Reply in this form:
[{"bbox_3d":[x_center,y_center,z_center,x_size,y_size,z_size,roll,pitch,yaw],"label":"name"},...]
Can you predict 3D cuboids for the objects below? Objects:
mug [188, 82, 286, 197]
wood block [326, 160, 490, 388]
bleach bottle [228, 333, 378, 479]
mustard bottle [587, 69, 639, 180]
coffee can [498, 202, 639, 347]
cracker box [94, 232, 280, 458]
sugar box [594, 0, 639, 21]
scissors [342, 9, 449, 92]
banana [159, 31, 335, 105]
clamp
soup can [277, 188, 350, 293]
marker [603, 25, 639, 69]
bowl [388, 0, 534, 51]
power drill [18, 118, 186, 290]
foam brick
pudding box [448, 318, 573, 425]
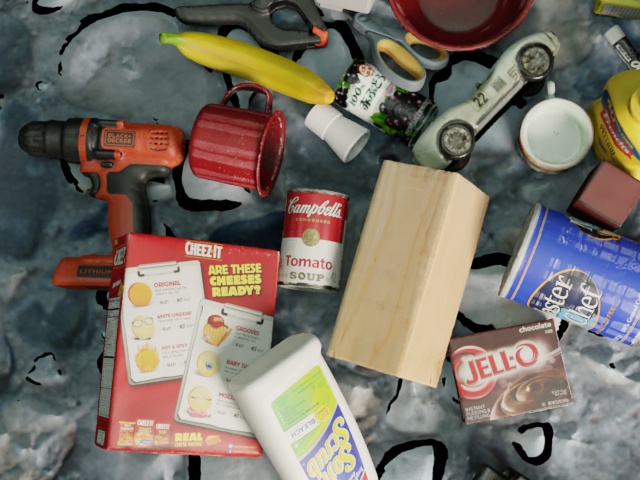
[{"bbox_3d":[-0.086,-0.110,1.131,0.081,0.093,0.117,12,88,12],"label":"mug"},{"bbox_3d":[0.090,0.035,1.083,0.090,0.090,0.206,13,84,32],"label":"wood block"},{"bbox_3d":[0.011,0.224,1.070,0.102,0.068,0.251,-35,101,-24],"label":"bleach bottle"},{"bbox_3d":[0.310,-0.115,1.043,0.058,0.191,0.096,-22,81,2],"label":"mustard bottle"},{"bbox_3d":[0.263,0.034,1.073,0.140,0.103,0.103,22,85,7],"label":"coffee can"},{"bbox_3d":[-0.135,0.109,1.086,0.164,0.072,0.214,8,82,-24],"label":"cracker box"},{"bbox_3d":[0.388,-0.274,1.132,0.176,0.048,0.093,12,84,3],"label":"sugar box"},{"bbox_3d":[0.065,-0.237,1.166,0.096,0.016,0.202,-18,58,-28],"label":"scissors"},{"bbox_3d":[-0.074,-0.186,1.153,0.198,0.069,0.037,19,117,5],"label":"banana"},{"bbox_3d":[-0.063,-0.270,1.176,0.171,0.039,0.120,21,91,2],"label":"clamp"},{"bbox_3d":[-0.007,0.001,1.120,0.068,0.068,0.102,6,84,6],"label":"soup can"},{"bbox_3d":[0.346,-0.177,1.135,0.020,0.020,0.121,-35,81,0],"label":"marker"},{"bbox_3d":[0.150,-0.274,1.148,0.162,0.055,0.162,-1,82,5],"label":"bowl"},{"bbox_3d":[-0.242,-0.040,1.152,0.184,0.057,0.187,3,83,5],"label":"power drill"},{"bbox_3d":[0.292,-0.042,1.094,0.051,0.078,0.053,32,88,7],"label":"foam brick"},{"bbox_3d":[0.194,0.135,1.098,0.113,0.039,0.090,-12,81,3],"label":"pudding box"}]
